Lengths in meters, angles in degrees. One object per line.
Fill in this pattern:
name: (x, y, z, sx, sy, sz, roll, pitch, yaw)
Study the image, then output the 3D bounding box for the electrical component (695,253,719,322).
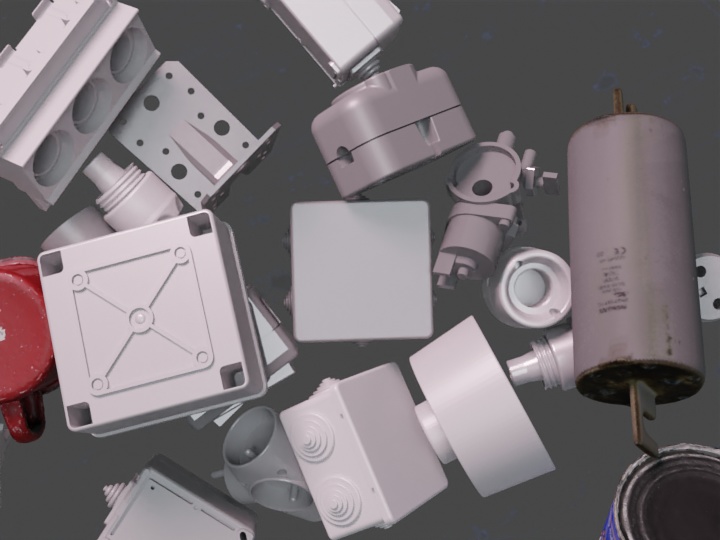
electrical component: (0.219, 0.011, 0.705, 0.045, 0.055, 0.045, 0, 91, -3)

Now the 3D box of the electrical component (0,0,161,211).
electrical component: (-0.186, -0.109, 0.659, 0.063, 0.078, 0.121, 23, 69, 20)

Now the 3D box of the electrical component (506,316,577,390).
electrical component: (0.128, 0.059, 0.707, 0.062, 0.048, 0.048, -18, 92, 4)

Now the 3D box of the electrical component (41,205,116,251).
electrical component: (-0.161, 0.003, 0.689, 0.043, 0.043, 0.081, -40, 93, -2)

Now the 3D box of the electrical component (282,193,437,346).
electrical component: (0.000, 0.000, 0.696, 0.100, 0.048, 0.099, -2, 91, -3)

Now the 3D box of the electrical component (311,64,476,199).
electrical component: (0.020, -0.090, 0.675, 0.095, 0.054, 0.059, -26, 92, -41)

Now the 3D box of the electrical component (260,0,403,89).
electrical component: (-0.013, -0.164, 0.686, 0.061, 0.062, 0.096, -41, 93, -2)

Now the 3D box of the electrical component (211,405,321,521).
electrical component: (-0.060, 0.129, 0.690, 0.079, 0.044, 0.077, -20, 133, 31)

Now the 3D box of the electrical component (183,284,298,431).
electrical component: (-0.089, 0.061, 0.685, 0.096, 0.062, 0.061, -37, 93, -2)

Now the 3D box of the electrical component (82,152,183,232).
electrical component: (-0.146, -0.047, 0.678, 0.043, 0.043, 0.062, -46, 106, -2)

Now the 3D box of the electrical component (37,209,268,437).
electrical component: (-0.120, 0.032, 0.626, 0.109, 0.056, 0.108, -15, 78, 3)

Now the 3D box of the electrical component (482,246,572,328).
electrical component: (0.111, 0.012, 0.703, 0.055, 0.047, 0.055, 0, 91, -3)

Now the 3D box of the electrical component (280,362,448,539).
electrical component: (0.002, 0.112, 0.670, 0.048, 0.100, 0.099, -27, 83, 26)

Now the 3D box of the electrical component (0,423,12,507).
electrical component: (-0.290, 0.129, 0.673, 0.121, 0.078, 0.063, 5, 112, -3)

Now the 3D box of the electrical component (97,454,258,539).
electrical component: (-0.120, 0.162, 0.685, 0.096, 0.061, 0.061, 33, 89, -3)

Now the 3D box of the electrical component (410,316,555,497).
electrical component: (0.070, 0.090, 0.675, 0.060, 0.108, 0.108, -29, 92, 4)
